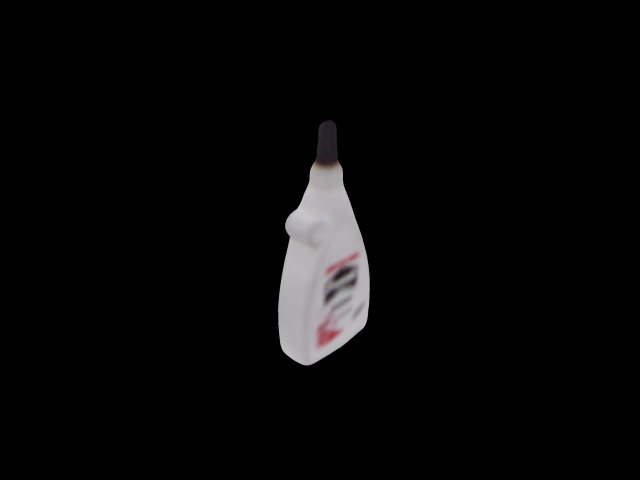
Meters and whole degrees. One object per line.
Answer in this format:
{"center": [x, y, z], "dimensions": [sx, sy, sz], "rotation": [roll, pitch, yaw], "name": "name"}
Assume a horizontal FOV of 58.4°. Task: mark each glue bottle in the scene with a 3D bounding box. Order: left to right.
{"center": [0.004, 0.001, 0.400], "dimensions": [0.037, 0.173, 0.078], "rotation": [22, 37, 34], "name": "glue bottle"}
